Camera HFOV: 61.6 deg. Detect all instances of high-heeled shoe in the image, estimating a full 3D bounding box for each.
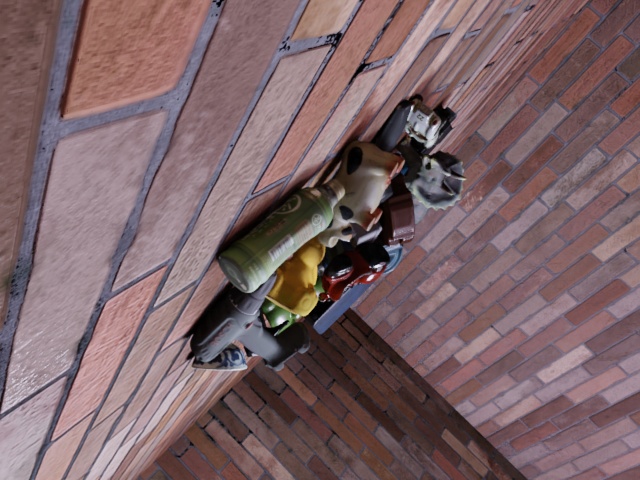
[{"bbox_3d":[-0.169,0.196,1.150,0.145,0.086,0.248,-36,148,18],"label":"high-heeled shoe"}]

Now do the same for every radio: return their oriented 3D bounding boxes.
[{"bbox_3d":[0.048,0.148,1.475,0.229,0.073,0.131,-45,157,-3],"label":"radio"}]

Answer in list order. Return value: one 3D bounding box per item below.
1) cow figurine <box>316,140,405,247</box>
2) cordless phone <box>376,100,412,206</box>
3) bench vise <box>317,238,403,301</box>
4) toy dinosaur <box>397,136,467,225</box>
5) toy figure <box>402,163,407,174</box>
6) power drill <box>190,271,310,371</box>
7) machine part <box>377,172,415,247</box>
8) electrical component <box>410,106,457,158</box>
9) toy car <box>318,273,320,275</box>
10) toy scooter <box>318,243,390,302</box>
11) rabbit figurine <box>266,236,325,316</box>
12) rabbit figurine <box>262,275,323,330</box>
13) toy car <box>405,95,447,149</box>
[{"bbox_3d":[0.043,-0.072,0.885,0.085,0.127,0.194,-35,152,-59],"label":"cow figurine"},{"bbox_3d":[0.105,-0.153,0.954,0.146,0.089,0.184,-37,157,-48],"label":"cordless phone"},{"bbox_3d":[0.110,0.041,1.295,0.224,0.129,0.240,-33,160,15],"label":"bench vise"},{"bbox_3d":[0.201,-0.097,1.275,0.131,0.192,0.404,-39,168,-35],"label":"toy dinosaur"},{"bbox_3d":[0.198,-0.156,1.438,0.058,0.064,0.154,-2,140,-44],"label":"toy figure"},{"bbox_3d":[-0.110,0.159,0.999,0.232,0.086,0.207,-41,138,15],"label":"power drill"},{"bbox_3d":[0.139,-0.073,1.126,0.056,0.179,0.179,-17,165,-12],"label":"machine part"},{"bbox_3d":[0.275,-0.264,1.311,0.134,0.058,0.115,-48,174,17],"label":"electrical component"},{"bbox_3d":[0.007,0.060,1.391,0.162,0.109,0.103,-36,-170,-13],"label":"toy car"},{"bbox_3d":[0.061,0.075,1.136,0.184,0.075,0.135,-11,143,-46],"label":"toy scooter"},{"bbox_3d":[-0.038,0.066,1.130,0.162,0.122,0.173,73,42,-79],"label":"rabbit figurine"},{"bbox_3d":[-0.064,0.125,1.281,0.170,0.121,0.159,-29,147,-11],"label":"rabbit figurine"},{"bbox_3d":[0.200,-0.223,1.040,0.056,0.073,0.201,-48,172,8],"label":"toy car"}]
